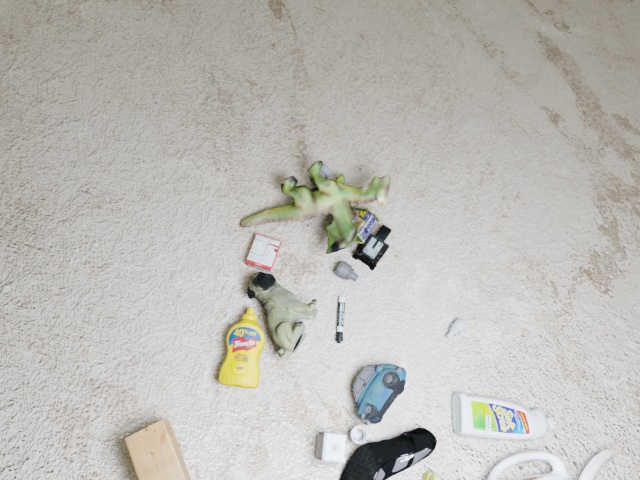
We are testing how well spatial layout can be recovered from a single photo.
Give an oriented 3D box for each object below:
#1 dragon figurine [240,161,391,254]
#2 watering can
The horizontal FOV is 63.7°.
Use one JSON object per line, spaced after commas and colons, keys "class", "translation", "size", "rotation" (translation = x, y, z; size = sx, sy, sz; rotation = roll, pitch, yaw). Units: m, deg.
{"class": "dragon figurine", "translation": [0.004, -0.069, 1.374], "size": [0.410, 0.247, 0.120], "rotation": [-32, -35, -1]}
{"class": "watering can", "translation": [0.556, 0.609, 1.197], "size": [0.348, 0.228, 0.102], "rotation": [-4, -21, -9]}
